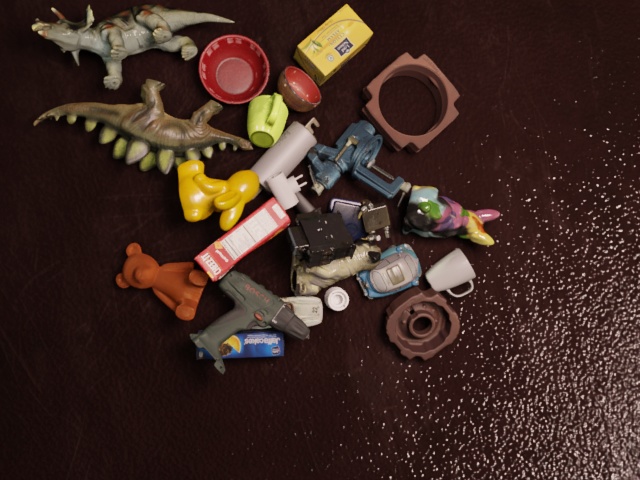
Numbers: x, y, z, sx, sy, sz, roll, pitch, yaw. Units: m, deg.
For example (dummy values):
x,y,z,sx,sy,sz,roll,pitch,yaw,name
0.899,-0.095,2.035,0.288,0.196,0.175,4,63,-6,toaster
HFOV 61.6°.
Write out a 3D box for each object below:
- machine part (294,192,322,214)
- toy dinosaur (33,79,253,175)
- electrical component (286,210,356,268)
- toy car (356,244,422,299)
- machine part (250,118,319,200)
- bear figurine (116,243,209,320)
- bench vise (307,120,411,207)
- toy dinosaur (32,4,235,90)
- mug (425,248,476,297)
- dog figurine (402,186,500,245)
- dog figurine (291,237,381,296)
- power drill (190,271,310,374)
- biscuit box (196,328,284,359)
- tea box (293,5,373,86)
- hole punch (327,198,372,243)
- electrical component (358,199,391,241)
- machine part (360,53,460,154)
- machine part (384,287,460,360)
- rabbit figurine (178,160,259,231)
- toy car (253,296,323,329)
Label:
x,y,z,sx,sy,sz,roll,pitch,yaw,name
-0.043,-0.078,1.268,0.139,0.084,0.039,50,52,2,machine part
-0.384,-0.255,1.212,0.471,0.105,0.198,14,88,-8,toy dinosaur
-0.002,-0.004,1.168,0.134,0.058,0.115,-10,51,-20,electrical component
0.171,0.075,1.279,0.162,0.103,0.109,-24,91,-9,toy car
-0.089,-0.193,1.262,0.079,0.079,0.243,42,86,-5,machine part
-0.356,0.087,1.202,0.196,0.132,0.120,24,88,-12,bear figurine
0.095,-0.164,1.252,0.241,0.128,0.223,35,64,14,bench vise
-0.413,-0.469,1.206,0.405,0.131,0.192,-24,67,-20,toy dinosaur
0.318,0.090,1.314,0.107,0.081,0.109,-28,100,7,mug
0.312,-0.052,1.266,0.219,0.191,0.108,11,82,8,dog figurine
0.036,0.071,1.258,0.190,0.172,0.121,3,60,-18,dog figurine
-0.165,0.196,1.186,0.232,0.086,0.207,45,82,3,power drill
-0.184,0.239,1.252,0.203,0.063,0.059,-1,91,-7,biscuit box
0.031,-0.461,1.274,0.098,0.068,0.169,45,75,-4,tea box
0.071,-0.039,1.277,0.142,0.092,0.115,8,92,-11,hole punch
0.122,-0.043,1.219,0.078,0.045,0.102,-10,111,-6,electrical component
0.214,-0.326,1.298,0.201,0.087,0.201,-43,93,-6,machine part
0.241,0.198,1.289,0.179,0.056,0.179,-2,107,-6,machine part
-0.217,-0.106,1.177,0.173,0.162,0.121,-12,133,-4,rabbit figurine
-0.094,0.169,1.267,0.202,0.056,0.073,-1,90,-7,toy car
